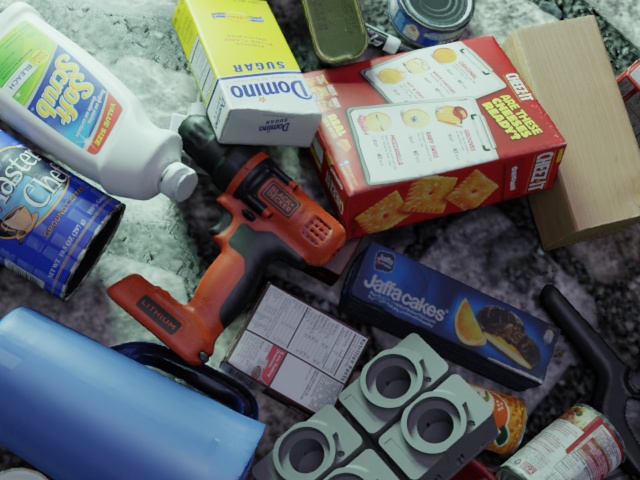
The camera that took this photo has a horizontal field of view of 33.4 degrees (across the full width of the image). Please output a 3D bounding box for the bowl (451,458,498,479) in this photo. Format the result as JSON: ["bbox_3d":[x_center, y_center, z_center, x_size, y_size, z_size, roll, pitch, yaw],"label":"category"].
[{"bbox_3d":[0.092,0.265,0.956,0.162,0.055,0.162,3,76,-10],"label":"bowl"}]

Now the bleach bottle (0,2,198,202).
[{"bbox_3d":[-0.203,-0.113,0.943,0.251,0.068,0.102,33,73,23],"label":"bleach bottle"}]

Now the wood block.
[{"bbox_3d":[0.247,-0.105,1.060,0.090,0.090,0.206,-13,79,-13],"label":"wood block"}]

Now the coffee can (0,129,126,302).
[{"bbox_3d":[-0.257,-0.025,0.938,0.140,0.103,0.102,31,73,-2],"label":"coffee can"}]

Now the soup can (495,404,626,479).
[{"bbox_3d":[0.219,0.206,0.972,0.102,0.069,0.068,-34,84,-21],"label":"soup can"}]

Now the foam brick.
[{"bbox_3d":[-0.007,0.001,1.005,0.078,0.053,0.051,27,73,-2],"label":"foam brick"}]

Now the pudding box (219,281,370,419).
[{"bbox_3d":[-0.023,0.104,0.984,0.113,0.039,0.090,30,72,-4],"label":"pudding box"}]

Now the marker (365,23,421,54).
[{"bbox_3d":[0.050,-0.209,1.085,0.121,0.020,0.020,25,73,-4],"label":"marker"}]

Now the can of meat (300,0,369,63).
[{"bbox_3d":[0.012,-0.221,1.029,0.057,0.084,0.102,-15,101,3],"label":"can of meat"}]

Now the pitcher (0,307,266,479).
[{"bbox_3d":[-0.173,0.152,0.907,0.243,0.149,0.145,30,88,1],"label":"pitcher"}]

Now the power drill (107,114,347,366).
[{"bbox_3d":[-0.098,0.002,0.941,0.184,0.057,0.187,40,81,8],"label":"power drill"}]

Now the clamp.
[{"bbox_3d":[0.294,0.134,1.034,0.164,0.036,0.210,6,70,-7],"label":"clamp"}]

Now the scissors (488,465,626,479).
[{"bbox_3d":[0.236,0.250,1.007,0.201,0.016,0.096,1,74,-10],"label":"scissors"}]

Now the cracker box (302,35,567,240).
[{"bbox_3d":[0.097,-0.101,1.013,0.213,0.072,0.164,-14,52,-14],"label":"cracker box"}]

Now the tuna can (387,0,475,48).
[{"bbox_3d":[0.114,-0.240,1.091,0.086,0.034,0.086,5,67,-11],"label":"tuna can"}]

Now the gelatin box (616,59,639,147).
[{"bbox_3d":[0.334,-0.134,1.092,0.030,0.073,0.089,-42,86,-18],"label":"gelatin box"}]

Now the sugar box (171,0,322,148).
[{"bbox_3d":[-0.070,-0.160,0.987,0.093,0.048,0.176,0,44,-28],"label":"sugar box"}]
